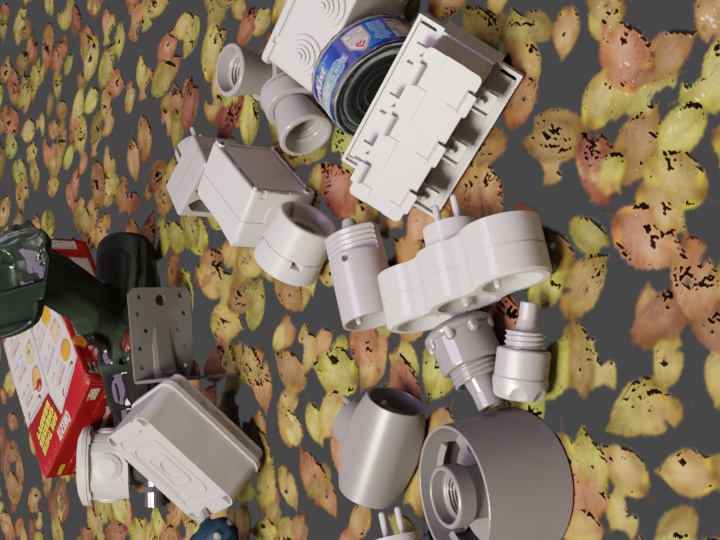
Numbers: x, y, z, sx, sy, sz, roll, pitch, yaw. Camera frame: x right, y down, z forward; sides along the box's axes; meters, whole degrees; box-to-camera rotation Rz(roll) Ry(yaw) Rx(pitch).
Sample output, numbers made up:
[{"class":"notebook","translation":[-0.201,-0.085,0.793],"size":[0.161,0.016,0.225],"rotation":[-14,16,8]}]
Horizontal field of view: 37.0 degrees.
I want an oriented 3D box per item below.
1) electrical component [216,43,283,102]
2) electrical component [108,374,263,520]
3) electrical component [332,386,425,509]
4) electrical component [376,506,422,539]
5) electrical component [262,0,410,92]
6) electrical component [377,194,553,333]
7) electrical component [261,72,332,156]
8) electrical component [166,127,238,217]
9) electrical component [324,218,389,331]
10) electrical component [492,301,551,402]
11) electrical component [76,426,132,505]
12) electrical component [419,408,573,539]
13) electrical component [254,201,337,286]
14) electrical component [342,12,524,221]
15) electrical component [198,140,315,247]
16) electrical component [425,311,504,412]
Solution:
[{"class":"electrical component","translation":[-0.088,-0.165,0.909],"size":[0.045,0.055,0.045],"rotation":[-3,86,52]},{"class":"electrical component","translation":[-0.150,0.153,0.933],"size":[0.113,0.057,0.078],"rotation":[45,137,-10]},{"class":"electrical component","translation":[0.006,0.120,0.787],"size":[0.079,0.043,0.077],"rotation":[37,117,47]},{"class":"electrical component","translation":[0.029,0.207,0.754],"size":[0.077,0.043,0.079],"rotation":[-32,64,47]},{"class":"electrical component","translation":[-0.013,-0.181,0.780],"size":[0.048,0.100,0.099],"rotation":[40,123,15]},{"class":"electrical component","translation":[0.063,-0.012,0.711],"size":[0.138,0.052,0.073],"rotation":[-29,66,48]},{"class":"electrical component","translation":[-0.053,-0.127,0.871],"size":[0.045,0.045,0.055],"rotation":[-54,49,36]},{"class":"electrical component","translation":[-0.147,-0.098,0.990],"size":[0.065,0.047,0.076],"rotation":[-55,49,35]},{"class":"electrical component","translation":[0.000,0.000,0.799],"size":[0.043,0.043,0.081],"rotation":[-34,63,47]},{"class":"electrical component","translation":[0.103,0.050,0.672],"size":[0.035,0.035,0.061],"rotation":[7,91,52]},{"class":"electrical component","translation":[-0.262,0.200,1.104],"size":[0.080,0.051,0.080],"rotation":[179,90,-81]},{"class":"electrical component","translation":[0.082,0.141,0.691],"size":[0.099,0.064,0.099],"rotation":[176,90,-65]},{"class":"electrical component","translation":[-0.050,-0.022,0.857],"size":[0.055,0.055,0.047],"rotation":[53,125,39]},{"class":"electrical component","translation":[0.043,-0.097,0.721],"size":[0.079,0.063,0.121],"rotation":[32,122,3]},{"class":"electrical component","translation":[-0.093,-0.065,0.907],"size":[0.096,0.062,0.061],"rotation":[49,126,41]},{"class":"electrical component","translation":[0.074,0.061,0.702],"size":[0.048,0.048,0.062],"rotation":[-41,64,44]}]
